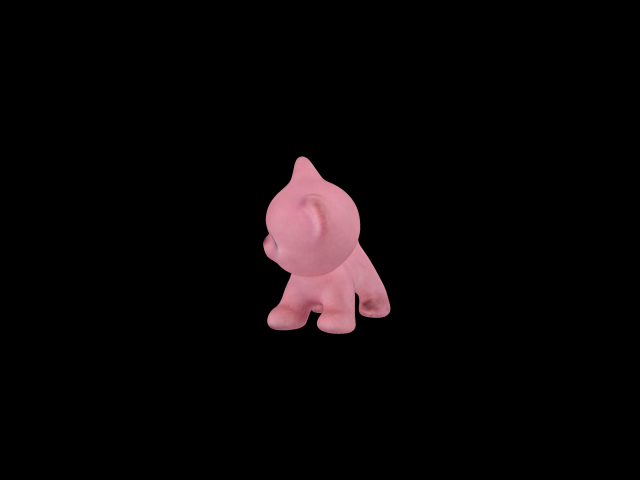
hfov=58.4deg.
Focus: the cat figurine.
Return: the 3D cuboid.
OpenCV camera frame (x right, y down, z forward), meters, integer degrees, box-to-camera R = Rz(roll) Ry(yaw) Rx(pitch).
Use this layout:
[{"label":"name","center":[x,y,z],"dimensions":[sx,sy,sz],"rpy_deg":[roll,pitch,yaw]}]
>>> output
[{"label":"cat figurine","center":[0.004,0.001,0.400],"dimensions":[0.067,0.118,0.128],"rpy_deg":[1,4,24]}]
